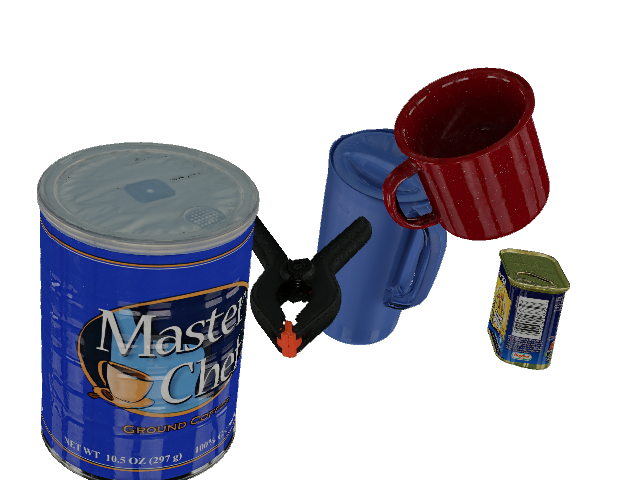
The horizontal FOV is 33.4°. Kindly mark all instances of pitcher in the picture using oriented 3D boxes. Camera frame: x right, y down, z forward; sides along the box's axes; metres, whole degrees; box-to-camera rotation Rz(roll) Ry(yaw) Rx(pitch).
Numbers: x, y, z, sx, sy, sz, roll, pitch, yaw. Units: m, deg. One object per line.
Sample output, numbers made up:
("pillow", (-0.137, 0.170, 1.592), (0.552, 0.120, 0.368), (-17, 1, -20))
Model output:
("pitcher", (0.063, 0.009, 1.211), (0.145, 0.243, 0.149), (14, 40, 4))

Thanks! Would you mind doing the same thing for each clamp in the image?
("clamp", (-0.028, 0.030, 0.946), (0.120, 0.039, 0.171), (3, 38, 16))

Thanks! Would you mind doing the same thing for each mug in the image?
("mug", (0.095, -0.048, 0.709), (0.117, 0.081, 0.093), (-33, 40, -7))

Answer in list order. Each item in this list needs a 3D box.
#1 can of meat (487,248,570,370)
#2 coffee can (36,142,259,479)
("can of meat", (0.195, 0.065, 1.015), (0.057, 0.084, 0.102), (8, 18, -1))
("coffee can", (-0.087, 0.036, 0.531), (0.102, 0.140, 0.103), (6, 29, -3))
